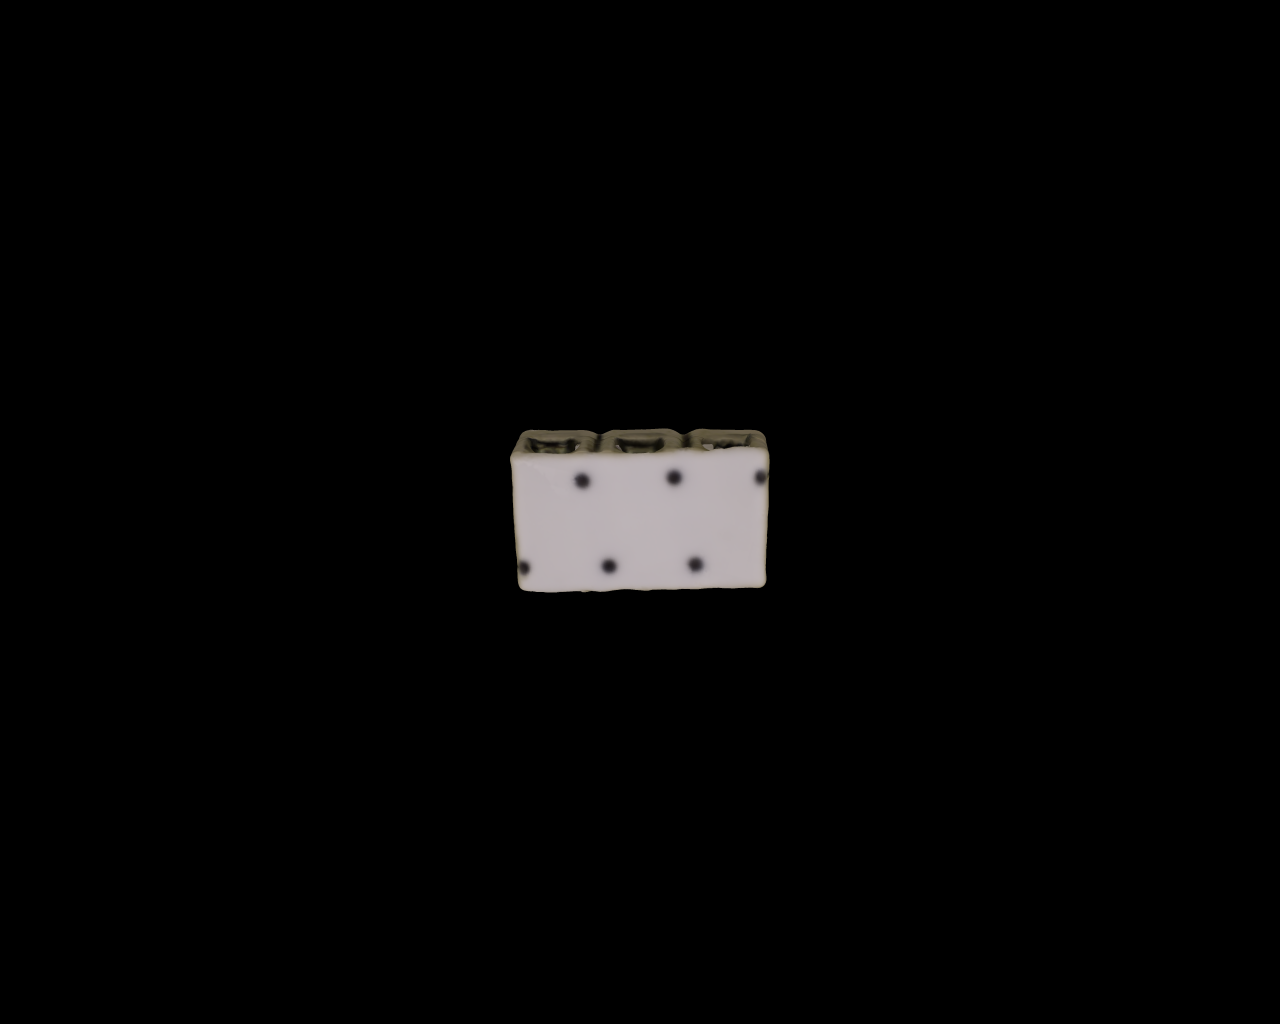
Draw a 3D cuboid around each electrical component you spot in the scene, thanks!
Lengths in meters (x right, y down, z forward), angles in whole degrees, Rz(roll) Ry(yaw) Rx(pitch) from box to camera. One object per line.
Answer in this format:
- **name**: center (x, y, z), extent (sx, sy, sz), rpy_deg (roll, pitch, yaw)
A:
- **electrical component**: center (0.001, -0.003, 0.650), extent (0.150, 0.089, 0.062), rpy_deg (0, 17, 0)
